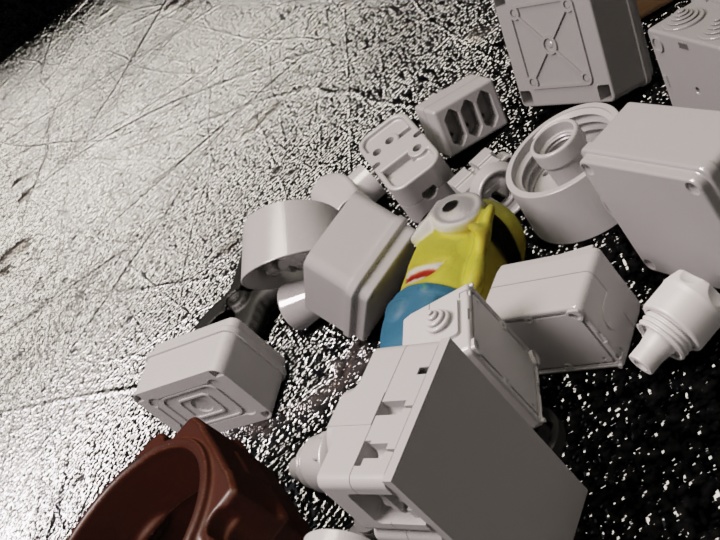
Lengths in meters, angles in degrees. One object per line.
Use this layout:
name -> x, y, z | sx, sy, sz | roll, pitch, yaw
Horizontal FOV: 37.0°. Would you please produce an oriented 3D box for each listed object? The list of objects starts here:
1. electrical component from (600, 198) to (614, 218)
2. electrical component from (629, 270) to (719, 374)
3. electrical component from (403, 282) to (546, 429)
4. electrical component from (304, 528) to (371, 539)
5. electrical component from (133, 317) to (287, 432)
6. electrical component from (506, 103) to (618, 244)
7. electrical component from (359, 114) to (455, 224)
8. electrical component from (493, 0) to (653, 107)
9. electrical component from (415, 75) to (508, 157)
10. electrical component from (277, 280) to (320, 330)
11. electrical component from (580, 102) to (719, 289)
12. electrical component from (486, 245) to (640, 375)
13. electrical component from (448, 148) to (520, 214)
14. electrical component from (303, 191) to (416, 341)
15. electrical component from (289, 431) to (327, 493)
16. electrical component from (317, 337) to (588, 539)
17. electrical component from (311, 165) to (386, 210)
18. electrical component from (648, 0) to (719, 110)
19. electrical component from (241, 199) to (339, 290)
electrical component -> 0.203, -0.058, 0.753 | 0.055, 0.045, 0.045 | -47, 29, -8
electrical component -> 0.189, 0.034, 0.650 | 0.062, 0.043, 0.043 | -48, 29, -6
electrical component -> 0.063, 0.059, 0.669 | 0.061, 0.096, 0.061 | -30, 31, 25
electrical component -> -0.014, 0.197, 0.677 | 0.055, 0.055, 0.047 | -19, 41, 37
electrical component -> -0.129, 0.094, 0.927 | 0.113, 0.078, 0.057 | -20, 40, 35
electrical component -> 0.162, -0.079, 0.815 | 0.108, 0.060, 0.108 | -31, 31, 21
electrical component -> 0.047, -0.088, 0.959 | 0.054, 0.059, 0.095 | -37, 40, 4
electrical component -> 0.176, -0.196, 0.893 | 0.056, 0.108, 0.109 | -30, 21, -29
electrical component -> 0.085, -0.146, 0.995 | 0.066, 0.047, 0.077 | -32, 26, -13
electrical component -> -0.038, 0.023, 0.943 | 0.055, 0.045, 0.045 | -25, 34, 28
electrical component -> 0.208, -0.044, 0.663 | 0.056, 0.108, 0.109 | -47, 29, -12
electrical component -> 0.128, 0.028, 0.714 | 0.096, 0.061, 0.061 | -12, 41, 43
electrical component -> 0.107, -0.068, 0.883 | 0.066, 0.048, 0.055 | -43, 21, 0
electrical component -> 0.000, 0.000, 0.857 | 0.078, 0.057, 0.113 | -55, -11, -19
electrical component -> -0.026, 0.140, 0.778 | 0.062, 0.048, 0.048 | -22, 35, 46
electrical component -> 0.053, 0.119, 0.596 | 0.062, 0.150, 0.089 | -10, 43, 43
electrical component -> -0.002, -0.073, 1.024 | 0.079, 0.044, 0.077 | -43, 29, 0
electrical component -> 0.251, -0.135, 0.740 | 0.048, 0.099, 0.099 | -32, 28, -7
electrical component -> -0.057, -0.017, 0.947 | 0.099, 0.099, 0.064 | -25, 59, 30
